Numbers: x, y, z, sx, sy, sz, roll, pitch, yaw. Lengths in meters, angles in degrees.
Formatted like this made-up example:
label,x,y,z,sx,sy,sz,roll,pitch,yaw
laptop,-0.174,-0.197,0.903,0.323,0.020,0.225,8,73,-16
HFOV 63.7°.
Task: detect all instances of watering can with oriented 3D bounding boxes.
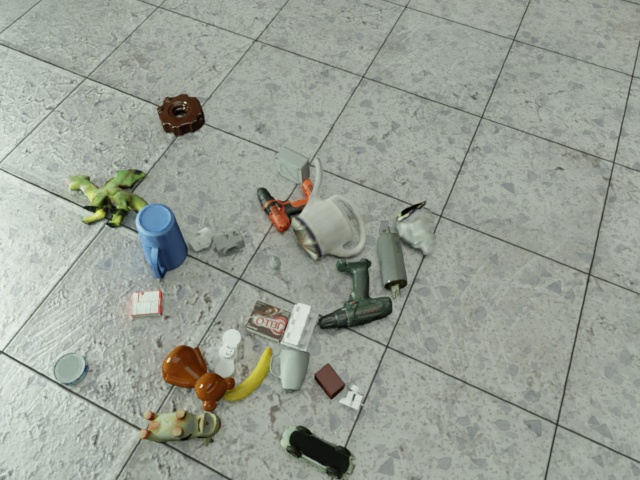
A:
label,x,y,z,sx,sy,sz,roll,pitch,yaw
watering can,0.005,-0.084,1.672,0.226,0.349,0.102,-29,-7,-19

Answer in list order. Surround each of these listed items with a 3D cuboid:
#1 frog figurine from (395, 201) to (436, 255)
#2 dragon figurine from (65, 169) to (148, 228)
label,x,y,z,sx,sy,sz,roll,pitch,yaw
frog figurine,0.324,-0.032,1.686,0.139,0.158,0.122,-36,12,-29
dragon figurine,-0.662,-0.160,1.734,0.410,0.249,0.119,5,-39,0
